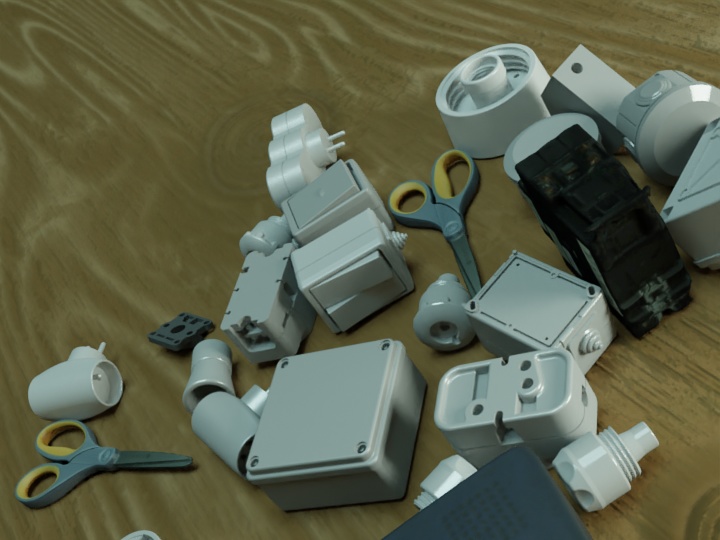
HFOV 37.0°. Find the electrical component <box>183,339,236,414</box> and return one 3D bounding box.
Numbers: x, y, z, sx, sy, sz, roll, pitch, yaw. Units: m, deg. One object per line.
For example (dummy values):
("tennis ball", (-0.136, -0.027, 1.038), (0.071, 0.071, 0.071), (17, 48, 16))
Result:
("electrical component", (-0.127, 0.090, 0.918), (0.044, 0.044, 0.065), (-26, 33, 13))

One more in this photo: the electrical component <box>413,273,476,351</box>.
("electrical component", (0.067, 0.028, 0.830), (0.048, 0.048, 0.062), (-19, 33, 22))

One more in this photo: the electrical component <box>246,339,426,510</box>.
("electrical component", (-0.016, 0.114, 0.789), (0.109, 0.056, 0.108), (-12, 42, 28))

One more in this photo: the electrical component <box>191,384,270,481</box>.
("electrical component", (-0.084, 0.118, 0.850), (0.079, 0.043, 0.077), (-46, 37, -14))

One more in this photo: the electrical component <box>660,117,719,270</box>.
("electrical component", (0.270, -0.065, 0.725), (0.108, 0.056, 0.109), (-56, 11, -25))

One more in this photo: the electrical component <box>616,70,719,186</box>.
("electrical component", (0.239, -0.108, 0.814), (0.080, 0.080, 0.051), (-33, 32, 4))

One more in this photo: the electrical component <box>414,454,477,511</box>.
("electrical component", (0.055, 0.154, 0.699), (0.062, 0.043, 0.043), (-45, 37, -10))

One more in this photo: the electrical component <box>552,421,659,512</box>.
("electrical component", (0.153, 0.117, 0.662), (0.062, 0.043, 0.043), (-34, 36, 1))

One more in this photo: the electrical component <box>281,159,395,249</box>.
("electrical component", (-0.028, -0.048, 0.973), (0.096, 0.061, 0.061), (-32, 36, 5))

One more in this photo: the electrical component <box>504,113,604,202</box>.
("electrical component", (0.162, -0.085, 0.872), (0.080, 0.051, 0.080), (-22, 39, 18))

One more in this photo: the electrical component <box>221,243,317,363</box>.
("electrical component", (-0.074, 0.031, 0.927), (0.050, 0.055, 0.089), (-12, 42, 28))

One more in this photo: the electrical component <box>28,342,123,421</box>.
("electrical component", (-0.261, 0.099, 1.011), (0.077, 0.043, 0.079), (-14, 39, 25))

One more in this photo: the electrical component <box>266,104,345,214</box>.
("electrical component", (-0.048, -0.118, 1.073), (0.074, 0.052, 0.138), (-21, 39, 18))

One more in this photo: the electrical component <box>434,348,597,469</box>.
("electrical component", (0.105, 0.095, 0.711), (0.095, 0.059, 0.053), (-14, 42, 27))

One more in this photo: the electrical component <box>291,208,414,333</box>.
("electrical component", (0.000, 0.000, 0.897), (0.096, 0.061, 0.061), (-30, 37, 8))

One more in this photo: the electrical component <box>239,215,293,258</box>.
("electrical component", (-0.079, -0.030, 1.010), (0.048, 0.048, 0.062), (4, 44, 41))

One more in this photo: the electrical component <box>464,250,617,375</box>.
("electrical component", (0.133, 0.040, 0.754), (0.096, 0.061, 0.061), (28, 69, 42))

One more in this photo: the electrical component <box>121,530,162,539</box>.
("electrical component", (-0.154, 0.226, 0.783), (0.055, 0.047, 0.055), (-22, 38, 18))

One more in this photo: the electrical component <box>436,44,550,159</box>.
("electrical component", (0.121, -0.160, 0.979), (0.108, 0.060, 0.108), (-22, 38, 18))
